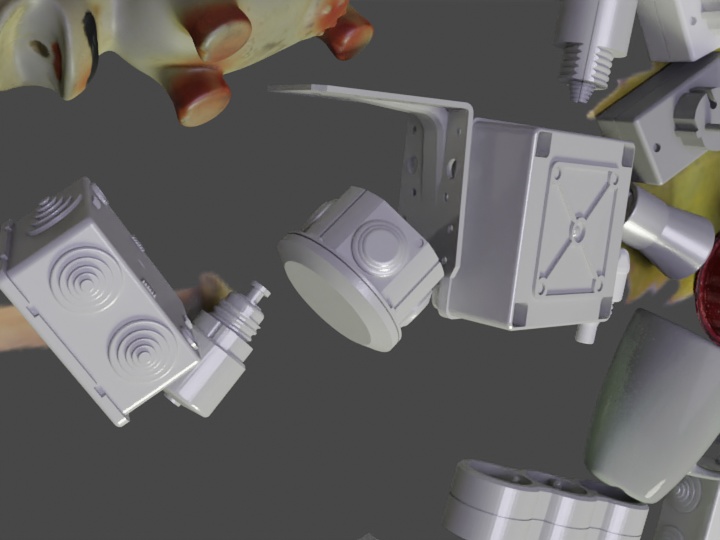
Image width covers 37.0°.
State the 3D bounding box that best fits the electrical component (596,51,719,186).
[{"bbox_3d":[0.202,-0.091,0.646,0.083,0.076,0.047,-35,113,-17],"label":"electrical component"}]

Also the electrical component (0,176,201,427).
[{"bbox_3d":[-0.119,0.010,0.494,0.048,0.099,0.099,-35,113,-3],"label":"electrical component"}]

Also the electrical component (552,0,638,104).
[{"bbox_3d":[0.135,-0.137,0.623,0.043,0.043,0.081,8,96,-27],"label":"electrical component"}]

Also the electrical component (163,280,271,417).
[{"bbox_3d":[-0.075,0.039,0.553,0.040,0.040,0.078,42,80,-26],"label":"electrical component"}]

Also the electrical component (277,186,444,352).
[{"bbox_3d":[0.000,0.000,0.562,0.051,0.080,0.080,-46,115,-17],"label":"electrical component"}]

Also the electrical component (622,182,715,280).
[{"bbox_3d":[0.181,-0.027,0.668,0.065,0.044,0.044,26,87,-23],"label":"electrical component"}]

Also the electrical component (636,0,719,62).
[{"bbox_3d":[0.216,-0.158,0.640,0.066,0.077,0.047,-29,111,-19],"label":"electrical component"}]

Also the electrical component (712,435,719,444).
[{"bbox_3d":[0.280,0.093,0.718,0.079,0.077,0.043,-40,114,-15],"label":"electrical component"}]

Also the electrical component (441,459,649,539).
[{"bbox_3d":[0.111,0.166,0.661,0.138,0.052,0.073,15,93,-27],"label":"electrical component"}]

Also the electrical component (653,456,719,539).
[{"bbox_3d":[0.251,0.175,0.734,0.100,0.048,0.099,12,94,-27],"label":"electrical component"}]

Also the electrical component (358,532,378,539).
[{"bbox_3d":[0.011,0.187,0.614,0.048,0.055,0.066,-29,111,-19],"label":"electrical component"}]

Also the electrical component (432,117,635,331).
[{"bbox_3d":[0.098,-0.025,0.600,0.109,0.056,0.108,-1,101,-48],"label":"electrical component"}]

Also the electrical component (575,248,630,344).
[{"bbox_3d":[0.144,0.015,0.660,0.035,0.035,0.061,6,99,-27],"label":"electrical component"}]
